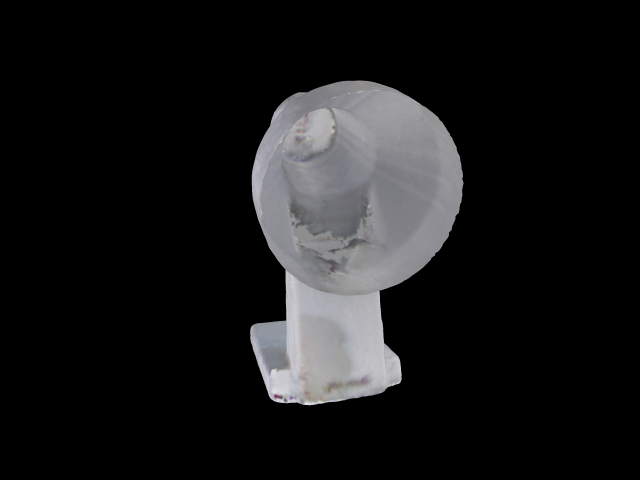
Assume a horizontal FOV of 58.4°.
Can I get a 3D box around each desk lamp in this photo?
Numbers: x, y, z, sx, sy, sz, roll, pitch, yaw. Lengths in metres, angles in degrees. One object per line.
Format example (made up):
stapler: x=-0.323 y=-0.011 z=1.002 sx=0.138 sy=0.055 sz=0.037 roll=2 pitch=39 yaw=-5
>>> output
desk lamp: x=0.004 y=0.001 z=0.400 sx=0.118 sy=0.213 sz=0.203 roll=-3 pitch=10 yaw=-15
